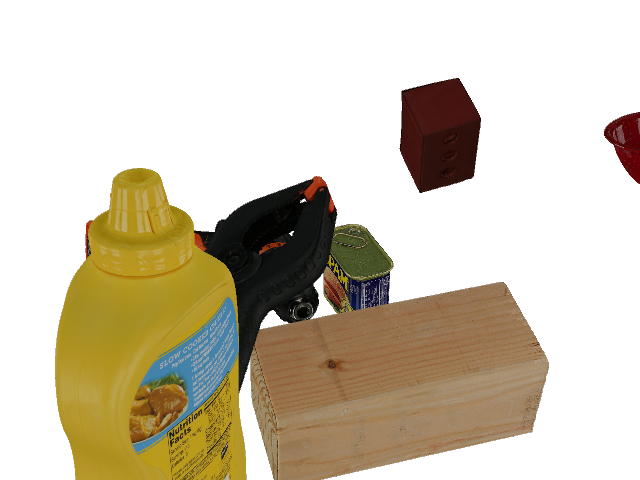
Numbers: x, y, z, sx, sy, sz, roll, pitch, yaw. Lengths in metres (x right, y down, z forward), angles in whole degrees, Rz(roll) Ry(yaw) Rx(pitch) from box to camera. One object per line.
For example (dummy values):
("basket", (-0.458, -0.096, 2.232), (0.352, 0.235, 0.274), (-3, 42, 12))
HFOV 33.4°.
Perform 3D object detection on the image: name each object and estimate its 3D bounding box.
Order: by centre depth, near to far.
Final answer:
("mustard bottle", (-0.070, 0.060, 0.450), (0.058, 0.192, 0.096), (15, 32, 25))
("clamp", (-0.046, 0.030, 0.650), (0.120, 0.171, 0.039), (41, -16, 34))
("wood block", (0.056, 0.108, 0.816), (0.206, 0.090, 0.091), (-10, 45, -11))
("foam brick", (0.100, -0.089, 0.900), (0.053, 0.051, 0.078), (-16, -35, -7))
("power drill", (-0.108, 0.026, 0.945), (0.187, 0.057, 0.185), (-2, 24, -20))
("bowl", (0.342, -0.076, 0.972), (0.162, 0.055, 0.162), (-5, 22, 2))
("can of meat", (0.040, 0.044, 1.224), (0.057, 0.084, 0.102), (-14, 38, -18))
